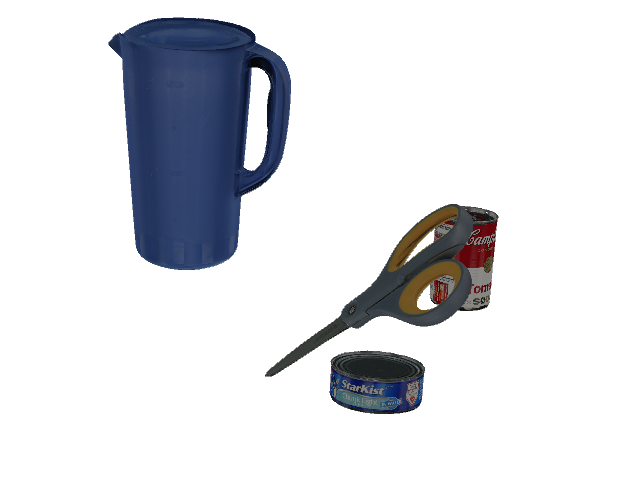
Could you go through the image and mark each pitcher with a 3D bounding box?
[{"bbox_3d":[-0.125,-0.096,1.080,0.144,0.243,0.149,-11,28,-28],"label":"pitcher"}]

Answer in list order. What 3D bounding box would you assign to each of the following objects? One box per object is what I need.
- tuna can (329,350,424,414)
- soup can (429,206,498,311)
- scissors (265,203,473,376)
[{"bbox_3d":[0.051,0.128,0.969,0.086,0.034,0.086,3,10,-1],"label":"tuna can"},{"bbox_3d":[0.157,0.019,1.175,0.068,0.102,0.068,3,15,-1],"label":"soup can"},{"bbox_3d":[0.035,0.057,0.739,0.016,0.202,0.096,33,20,-30],"label":"scissors"}]
